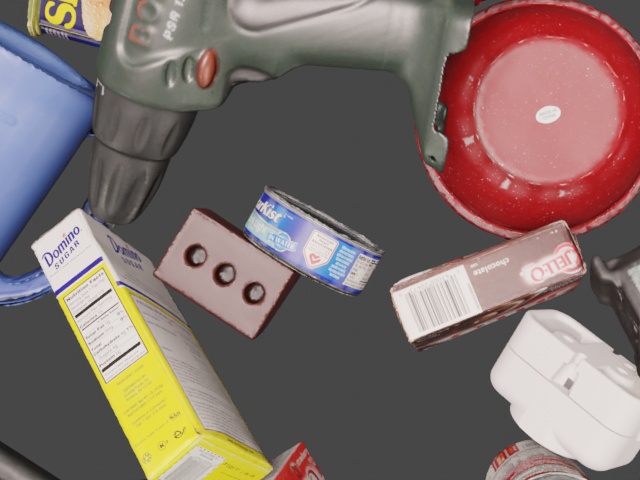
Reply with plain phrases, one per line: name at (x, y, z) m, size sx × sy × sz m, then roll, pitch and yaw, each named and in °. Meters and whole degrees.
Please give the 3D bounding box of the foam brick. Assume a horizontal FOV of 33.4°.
foam brick at (-0.058, 0.021, 0.688) m, size 0.078 × 0.051 × 0.053 m, roll 32°, pitch 93°, yaw 3°

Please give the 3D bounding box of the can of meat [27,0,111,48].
can of meat at (-0.125, -0.165, 0.649) m, size 0.084 × 0.057 × 0.102 m, roll 15°, pitch 120°, yaw 0°

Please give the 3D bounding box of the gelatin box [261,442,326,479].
gelatin box at (-0.011, 0.174, 0.666) m, size 0.030 × 0.089 × 0.073 m, roll -33°, pitch 88°, yaw 11°

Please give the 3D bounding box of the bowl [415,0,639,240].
bowl at (0.141, -0.079, 0.672) m, size 0.162 × 0.055 × 0.162 m, roll 0°, pitch 91°, yaw 5°

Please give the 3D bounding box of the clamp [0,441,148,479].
clamp at (-0.146, 0.197, 0.704) m, size 0.210 × 0.036 × 0.164 m, roll -9°, pitch 88°, yaw 4°

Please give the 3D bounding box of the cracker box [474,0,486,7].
cracker box at (0.168, -0.221, 0.614) m, size 0.214 × 0.164 × 0.072 m, roll -27°, pitch 91°, yaw 4°

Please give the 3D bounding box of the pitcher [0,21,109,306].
pitcher at (-0.238, -0.020, 0.670) m, size 0.149 × 0.144 × 0.243 m, roll 35°, pitch 97°, yaw 25°

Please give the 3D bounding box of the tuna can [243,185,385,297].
tuna can at (-0.004, 0.001, 0.667) m, size 0.086 × 0.086 × 0.034 m, roll 30°, pitch 95°, yaw 3°

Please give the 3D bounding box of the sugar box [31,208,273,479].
sugar box at (-0.102, 0.070, 0.637) m, size 0.048 × 0.093 × 0.176 m, roll -39°, pitch 58°, yaw 3°

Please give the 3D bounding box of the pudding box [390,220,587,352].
pudding box at (0.103, 0.031, 0.656) m, size 0.113 × 0.090 × 0.039 m, roll -20°, pitch 77°, yaw 5°

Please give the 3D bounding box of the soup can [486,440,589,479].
soup can at (0.137, 0.164, 0.650) m, size 0.068 × 0.102 × 0.068 m, roll 0°, pitch 91°, yaw 4°
